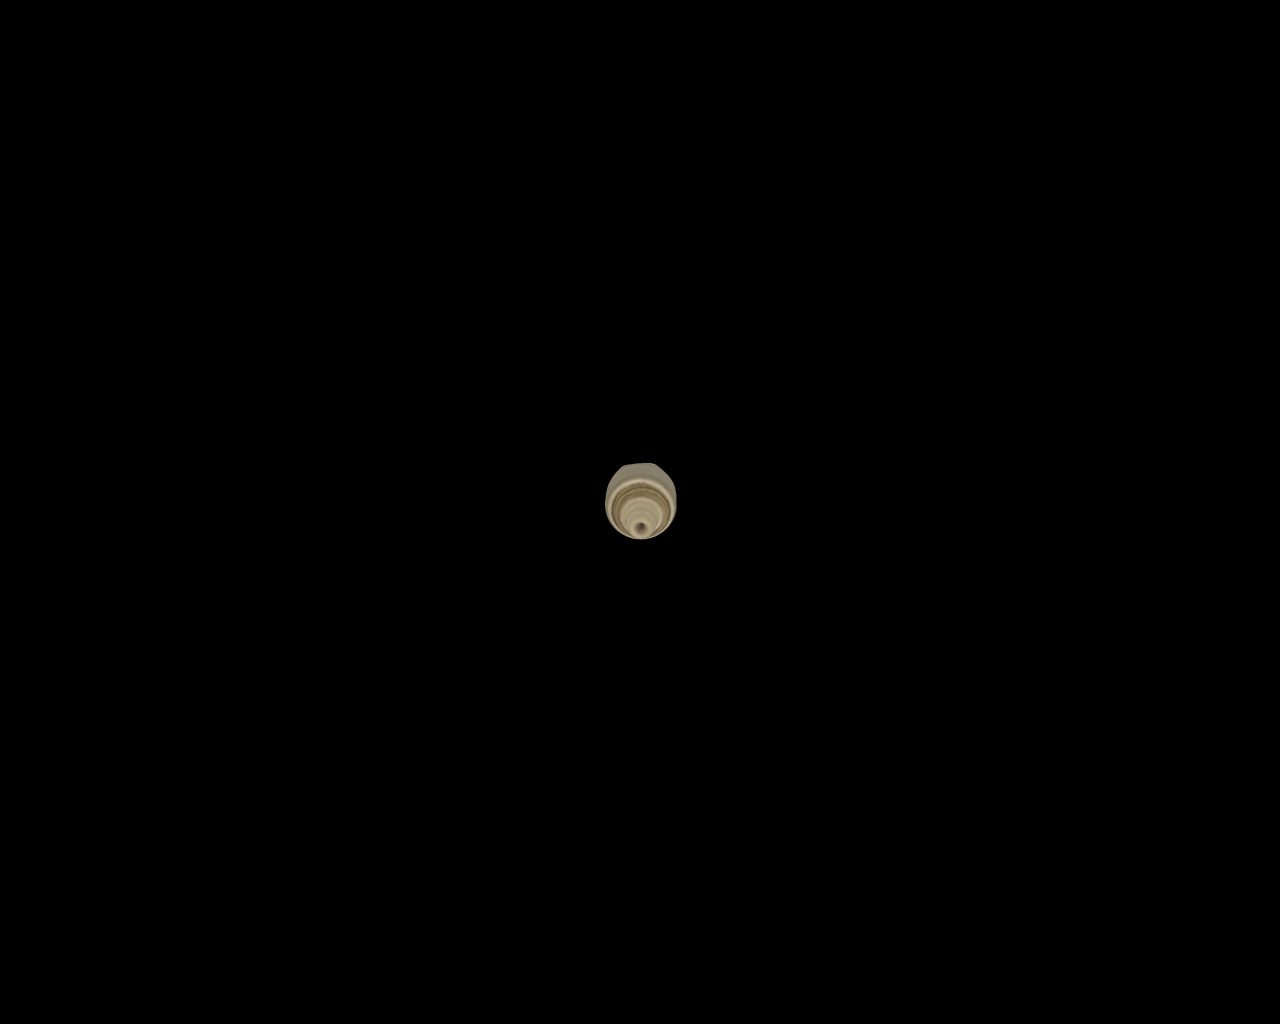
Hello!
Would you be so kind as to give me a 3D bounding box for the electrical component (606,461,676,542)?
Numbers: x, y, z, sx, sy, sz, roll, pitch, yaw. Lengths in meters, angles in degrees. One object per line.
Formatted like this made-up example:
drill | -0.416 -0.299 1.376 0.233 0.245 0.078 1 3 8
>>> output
electrical component | 0.001 -0.003 0.650 0.043 0.043 0.062 0 24 0
